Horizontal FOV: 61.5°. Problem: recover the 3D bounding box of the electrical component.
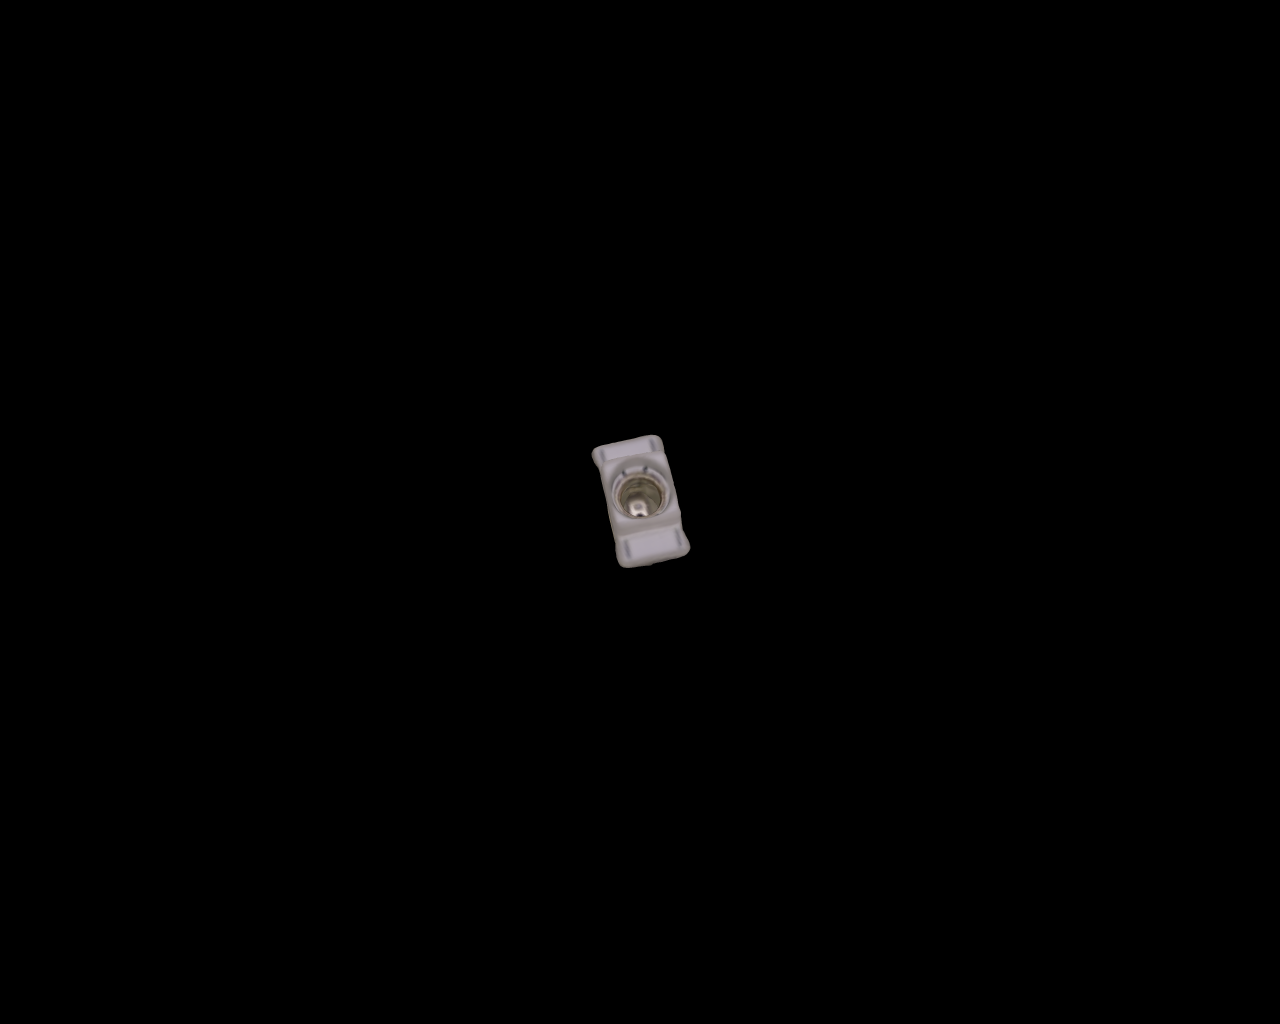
[{"bbox_3d":[0.001,-0.003,0.650,0.042,0.081,0.063,-11,-24,-5],"label":"electrical component"}]
